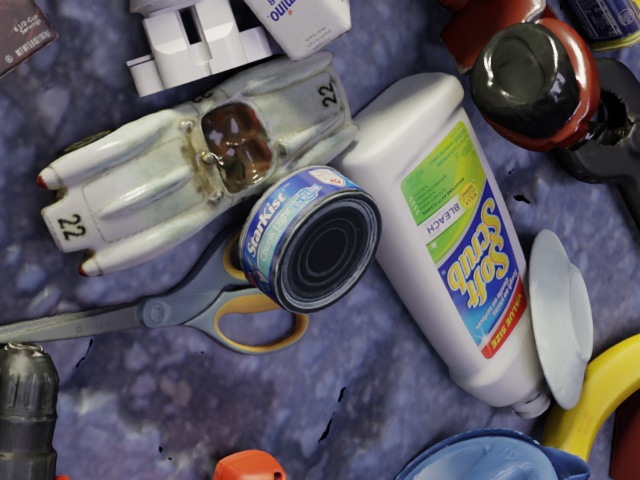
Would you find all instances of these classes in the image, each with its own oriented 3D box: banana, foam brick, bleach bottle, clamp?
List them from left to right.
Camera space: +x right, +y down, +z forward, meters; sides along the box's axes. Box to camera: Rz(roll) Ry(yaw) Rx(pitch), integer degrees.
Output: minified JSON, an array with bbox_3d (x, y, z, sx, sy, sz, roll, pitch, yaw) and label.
[{"bbox_3d":[0.100,0.018,0.722,0.102,0.068,0.250,-43,117,-22],"label":"bleach bottle"},{"bbox_3d":[0.221,0.124,0.808,0.197,0.070,0.037,-48,157,-26],"label":"banana"},{"bbox_3d":[0.238,-0.087,0.814,0.209,0.036,0.164,29,78,-30],"label":"clamp"},{"bbox_3d":[0.270,0.158,0.848,0.052,0.051,0.078,4,92,-32],"label":"foam brick"}]

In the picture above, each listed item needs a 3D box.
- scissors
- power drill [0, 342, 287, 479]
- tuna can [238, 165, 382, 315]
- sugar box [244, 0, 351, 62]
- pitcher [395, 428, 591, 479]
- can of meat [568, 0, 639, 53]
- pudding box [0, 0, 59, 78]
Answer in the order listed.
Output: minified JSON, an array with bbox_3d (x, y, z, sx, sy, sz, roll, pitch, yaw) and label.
[{"bbox_3d":[-0.089,0.024,0.629,0.201,0.016,0.096,11,87,-33],"label":"scissors"},{"bbox_3d":[-0.114,0.154,0.603,0.187,0.057,0.184,9,93,-30],"label":"power drill"},{"bbox_3d":[-0.004,0.001,0.631,0.086,0.034,0.086,-27,135,-30],"label":"tuna can"},{"bbox_3d":[-0.050,-0.188,0.590,0.048,0.093,0.176,-29,117,17],"label":"sugar box"},{"bbox_3d":[0.137,0.262,0.739,0.144,0.149,0.242,-53,123,-35],"label":"pitcher"},{"bbox_3d":[0.221,-0.203,0.782,0.102,0.058,0.084,-47,114,-21],"label":"can of meat"},{"bbox_3d":[-0.203,-0.108,0.530,0.113,0.039,0.090,-42,115,-22],"label":"pudding box"}]
